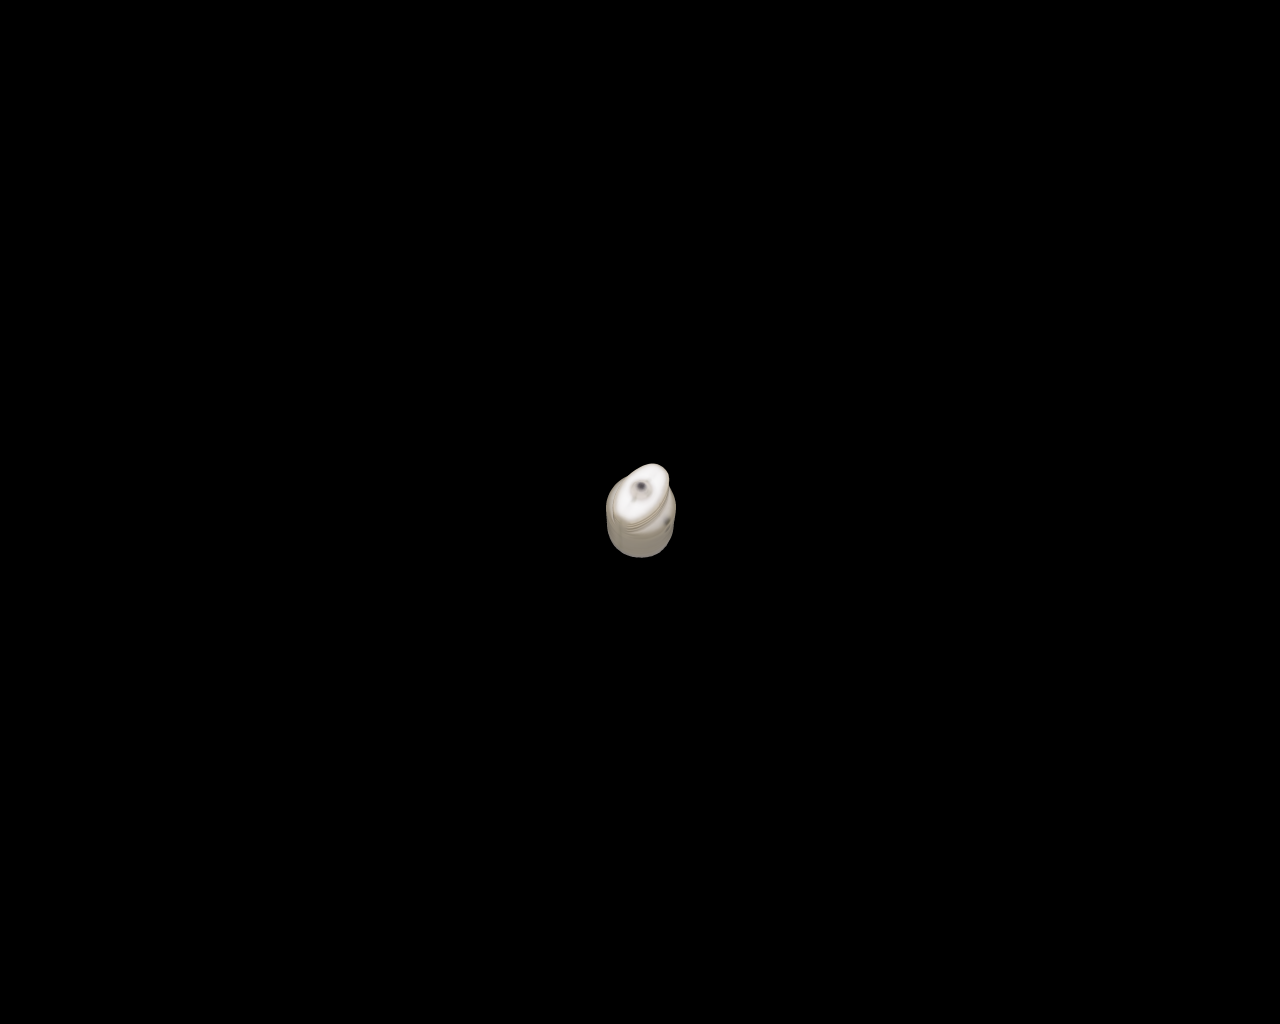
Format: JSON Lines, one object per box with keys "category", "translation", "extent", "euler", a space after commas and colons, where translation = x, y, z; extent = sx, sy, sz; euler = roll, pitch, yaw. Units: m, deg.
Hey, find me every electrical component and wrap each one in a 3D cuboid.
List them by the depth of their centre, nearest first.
{"category": "electrical component", "translation": [0.001, -0.003, 0.650], "extent": [0.043, 0.043, 0.080], "euler": [0, -19, 0]}
